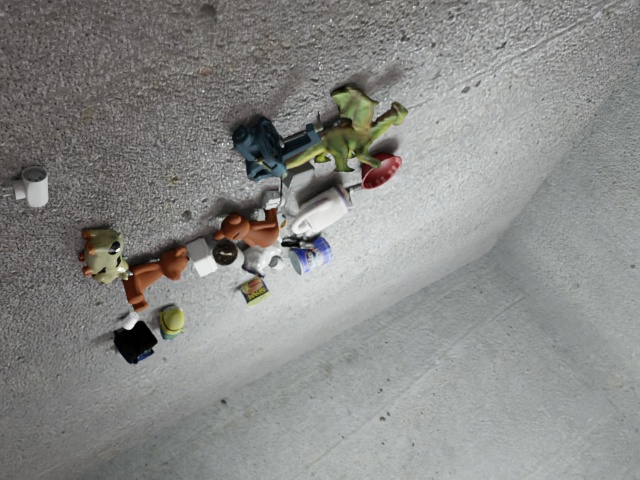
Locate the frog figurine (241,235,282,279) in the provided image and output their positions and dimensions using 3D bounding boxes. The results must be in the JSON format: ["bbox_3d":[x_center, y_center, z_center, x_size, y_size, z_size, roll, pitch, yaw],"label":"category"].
[{"bbox_3d":[-0.199,0.041,1.752,0.136,0.123,0.160,34,76,-74],"label":"frog figurine"}]

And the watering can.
[{"bbox_3d":[0.005,-0.088,1.745,0.225,0.105,0.345,-32,171,-2],"label":"watering can"}]

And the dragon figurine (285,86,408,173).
[{"bbox_3d":[0.056,-0.303,1.388,0.411,0.125,0.237,-8,128,-19],"label":"dragon figurine"}]
